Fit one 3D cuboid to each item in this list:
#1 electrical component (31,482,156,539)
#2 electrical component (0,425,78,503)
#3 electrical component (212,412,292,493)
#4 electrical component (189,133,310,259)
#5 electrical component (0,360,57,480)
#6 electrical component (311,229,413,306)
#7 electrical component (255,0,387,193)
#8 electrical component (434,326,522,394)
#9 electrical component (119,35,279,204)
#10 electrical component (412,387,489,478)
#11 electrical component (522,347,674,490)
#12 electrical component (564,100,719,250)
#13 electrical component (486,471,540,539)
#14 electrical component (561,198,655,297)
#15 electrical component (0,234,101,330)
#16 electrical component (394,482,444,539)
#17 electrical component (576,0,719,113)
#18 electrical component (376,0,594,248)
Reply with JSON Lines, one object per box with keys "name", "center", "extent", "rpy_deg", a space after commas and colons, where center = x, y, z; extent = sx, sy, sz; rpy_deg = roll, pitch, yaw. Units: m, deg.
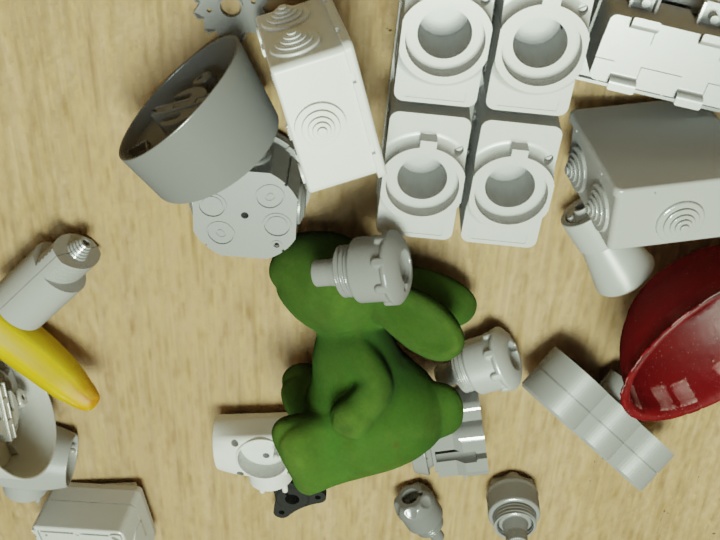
{"name": "electrical component", "center": [-0.229, 0.217, 0.912], "extent": [0.096, 0.061, 0.061], "rpy_deg": [1, 127, 12]}
{"name": "electrical component", "center": [-0.274, 0.163, 0.880], "extent": [0.077, 0.043, 0.079], "rpy_deg": [8, 127, -4]}
{"name": "electrical component", "center": [-0.073, 0.150, 0.860], "extent": [0.077, 0.044, 0.079], "rpy_deg": [-2, 124, 4]}
{"name": "electrical component", "center": [-0.073, -0.050, 0.708], "extent": [0.080, 0.051, 0.080], "rpy_deg": [1, 127, 1]}
{"name": "electrical component", "center": [-0.276, 0.108, 0.806], "extent": [0.064, 0.099, 0.099], "rpy_deg": [-5, 127, 13]}
{"name": "electrical component", "center": [0.000, 0.000, 0.685], "extent": [0.062, 0.048, 0.048], "rpy_deg": [-4, 127, 21]}
{"name": "electrical component", "center": [-0.025, -0.105, 0.637], "extent": [0.048, 0.099, 0.099], "rpy_deg": [-17, 125, -1]}
{"name": "electrical component", "center": [0.086, 0.071, 0.798], "extent": [0.062, 0.048, 0.048], "rpy_deg": [-19, 124, 25]}
{"name": "electrical component", "center": [-0.100, -0.090, 0.651], "extent": [0.099, 0.099, 0.064], "rpy_deg": [-21, 129, 17]}
{"name": "electrical component", "center": [0.067, 0.127, 0.832], "extent": [0.057, 0.058, 0.078], "rpy_deg": [-8, 126, 5]}
{"name": "electrical component", "center": [0.192, 0.100, 0.811], "extent": [0.138, 0.052, 0.073], "rpy_deg": [41, 92, -25]}
{"name": "electrical component", "center": [0.181, -0.059, 0.660], "extent": [0.100, 0.099, 0.048], "rpy_deg": [-7, 131, -7]}
{"name": "electrical component", "center": [0.126, 0.200, 0.880], "extent": [0.043, 0.062, 0.043], "rpy_deg": [1, 127, 2]}
{"name": "electrical component", "center": [0.165, -0.020, 0.728], "extent": [0.044, 0.044, 0.065], "rpy_deg": [-28, 116, 21]}
{"name": "electrical component", "center": [-0.217, 0.003, 0.758], "extent": [0.081, 0.043, 0.043], "rpy_deg": [-38, 117, 26]}
{"name": "electrical component", "center": [0.054, 0.208, 0.907], "extent": [0.035, 0.035, 0.061], "rpy_deg": [-20, 126, 16]}
{"name": "electrical component", "center": [0.194, -0.129, 0.628], "extent": [0.121, 0.063, 0.078], "rpy_deg": [12, 126, -4]}
{"name": "electrical component", "center": [0.071, -0.105, 0.655], "extent": [0.105, 0.060, 0.186], "rpy_deg": [5, 127, -2]}
